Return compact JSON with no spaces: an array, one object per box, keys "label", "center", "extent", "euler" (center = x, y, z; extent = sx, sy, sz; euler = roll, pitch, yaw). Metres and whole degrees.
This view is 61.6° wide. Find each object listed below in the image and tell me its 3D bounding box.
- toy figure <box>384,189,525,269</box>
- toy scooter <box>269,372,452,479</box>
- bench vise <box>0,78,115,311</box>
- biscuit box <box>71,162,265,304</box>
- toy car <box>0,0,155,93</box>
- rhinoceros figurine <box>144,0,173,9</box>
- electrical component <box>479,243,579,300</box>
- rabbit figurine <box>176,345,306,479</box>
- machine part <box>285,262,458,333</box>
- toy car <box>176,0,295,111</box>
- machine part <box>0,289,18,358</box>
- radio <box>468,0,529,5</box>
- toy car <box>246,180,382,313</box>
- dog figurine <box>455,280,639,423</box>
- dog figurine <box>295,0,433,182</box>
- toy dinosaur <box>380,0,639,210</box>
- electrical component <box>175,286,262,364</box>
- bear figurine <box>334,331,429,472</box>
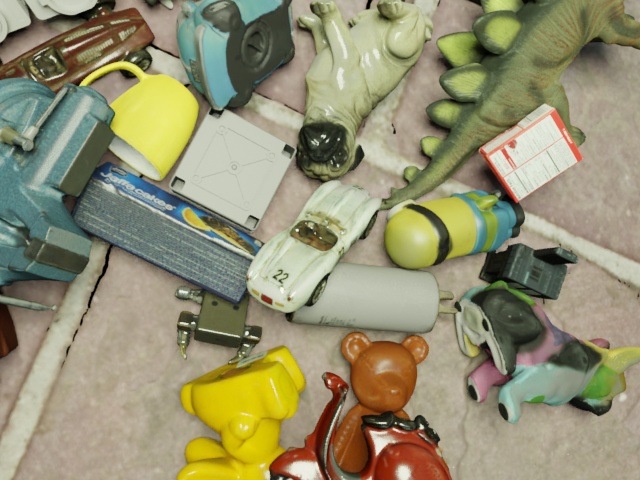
[{"label":"toy figure","center":[0.162,-0.016,0.644],"extent":[0.180,0.089,0.082],"euler":[-7,101,-15]},{"label":"toy scooter","center":[0.045,0.203,0.529],"extent":[0.184,0.075,0.135],"euler":[7,75,-2]},{"label":"bench vise","center":[-0.307,-0.061,0.502],"extent":[0.241,0.129,0.223],"euler":[26,94,15]},{"label":"biscuit box","center":[-0.162,-0.008,0.588],"extent":[0.202,0.059,0.062],"euler":[28,108,-11]},{"label":"toy car","center":[-0.277,-0.189,0.577],"extent":[0.202,0.053,0.089],"euler":[-32,93,-9]},{"label":"rhinoceros figurine","center":[-0.123,-0.326,0.602],"extent":[0.190,0.073,0.112],"euler":[-29,107,-12]},{"label":"electrical component","center":[0.258,0.038,0.652],"extent":[0.075,0.119,0.047],"euler":[24,82,-13]},{"label":"rabbit figurine","center":[-0.075,0.222,0.584],"extent":[0.162,0.122,0.173],"euler":[-23,96,-6]},{"label":"machine part","center":[0.048,0.066,0.629],"extent":[0.243,0.079,0.079],"euler":[7,89,-13]},{"label":"toy car","center":[-0.099,-0.221,0.578],"extent":[0.103,0.109,0.162],"euler":[23,54,22]},{"label":"machine part","center":[-0.428,0.085,0.528],"extent":[0.201,0.087,0.201],"euler":[-20,93,-11]},{"label":"radio","center":[0.237,-0.413,0.672],"extent":[0.131,0.073,0.229],"euler":[11,87,-11]},{"label":"toy car","center":[-0.001,-0.002,0.582],"extent":[0.074,0.056,0.202],"euler":[26,50,18]},{"label":"dog figurine","center":[0.292,0.133,0.669],"extent":[0.219,0.108,0.191],"euler":[-10,89,-16]},{"label":"dog figurine","center":[0.053,-0.169,0.627],"extent":[0.172,0.121,0.190],"euler":[-4,102,-2]},{"label":"toy dinosaur","center":[0.233,-0.193,0.638],"extent":[0.198,0.105,0.471],"euler":[32,99,-20]},{"label":"electrical component","center":[-0.117,0.096,0.609],"extent":[0.102,0.045,0.078],"euler":[9,47,-15]},{"label":"bear figurine","center":[0.075,0.210,0.612],"extent":[0.120,0.132,0.195],"euler":[8,95,-8]}]
